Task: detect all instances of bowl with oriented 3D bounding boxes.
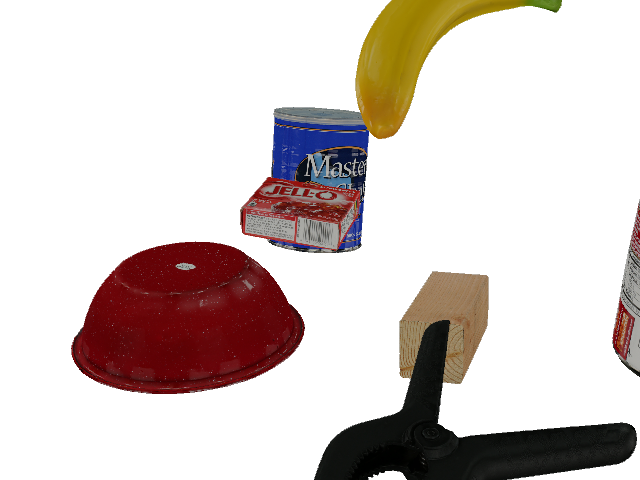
[{"bbox_3d":[-0.092,0.043,0.732,0.162,0.055,0.162,-2,22,1],"label":"bowl"}]

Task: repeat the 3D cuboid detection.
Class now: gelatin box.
[{"bbox_3d":[-0.017,-0.025,0.931,0.089,0.030,0.073,10,26,13],"label":"gelatin box"}]

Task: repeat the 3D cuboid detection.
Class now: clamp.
[{"bbox_3d":[0.064,0.124,0.655,0.209,0.036,0.165,-23,37,-28],"label":"clamp"}]

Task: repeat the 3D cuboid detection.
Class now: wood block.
[{"bbox_3d":[0.184,0.122,1.556,0.091,0.090,0.205,4,19,17],"label":"wood block"}]

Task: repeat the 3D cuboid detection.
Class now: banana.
[{"bbox_3d":[0.071,-0.127,0.635,0.070,0.037,0.197,33,52,24],"label":"banana"}]

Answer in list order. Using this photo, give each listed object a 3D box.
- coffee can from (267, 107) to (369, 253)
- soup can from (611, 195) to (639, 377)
[{"bbox_3d":[-0.002,-0.066,1.133,0.103,0.140,0.103,4,12,-1],"label":"coffee can"},{"bbox_3d":[0.181,0.013,0.511,0.068,0.102,0.068,2,28,-1],"label":"soup can"}]
